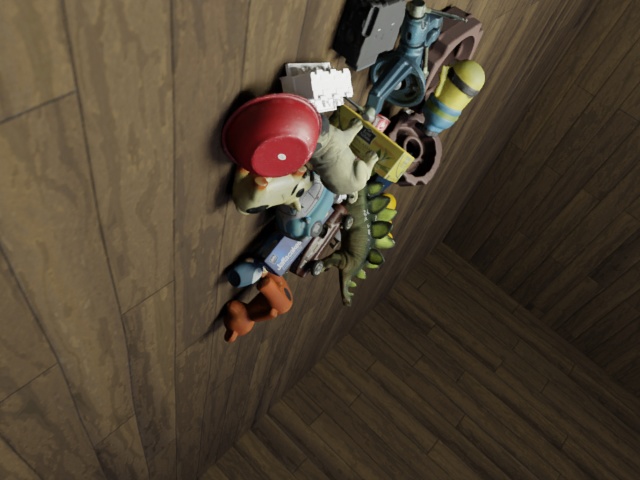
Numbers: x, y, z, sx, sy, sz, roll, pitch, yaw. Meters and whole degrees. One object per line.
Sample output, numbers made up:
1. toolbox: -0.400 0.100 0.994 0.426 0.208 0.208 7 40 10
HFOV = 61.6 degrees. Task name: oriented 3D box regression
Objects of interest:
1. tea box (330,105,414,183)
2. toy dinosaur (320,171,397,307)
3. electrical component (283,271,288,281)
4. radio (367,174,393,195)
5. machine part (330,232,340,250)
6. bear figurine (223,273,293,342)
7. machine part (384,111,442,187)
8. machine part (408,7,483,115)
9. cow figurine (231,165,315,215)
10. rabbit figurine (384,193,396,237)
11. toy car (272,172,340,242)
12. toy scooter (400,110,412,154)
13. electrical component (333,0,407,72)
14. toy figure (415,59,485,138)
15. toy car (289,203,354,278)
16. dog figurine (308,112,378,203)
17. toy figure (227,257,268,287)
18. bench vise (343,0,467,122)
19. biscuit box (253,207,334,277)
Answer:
1. tea box: 0.100 -0.195 1.091 0.068 0.170 0.098 -53 165 14
2. toy dinosaur: 0.090 -0.050 1.345 0.105 0.199 0.470 -43 135 -69
3. electrical component: -0.114 0.085 1.396 0.078 0.045 0.102 -17 154 -8
4. radio: 0.181 -0.208 1.453 0.229 0.073 0.131 -41 161 -32
5. machine part: 0.103 -0.072 1.541 0.243 0.079 0.079 -53 163 14
6. bear figurine: -0.171 0.155 1.319 0.196 0.131 0.120 -23 -153 14
7. machine part: 0.211 -0.213 1.274 0.179 0.179 0.056 -41 -160 -28
8. machine part: 0.260 -0.399 1.202 0.201 0.087 0.201 -40 163 -29
9. cow figurine: -0.081 -0.097 0.992 0.195 0.085 0.127 -26 154 -46
10. rabbit figurine: 0.185 -0.080 1.734 0.173 0.122 0.162 -61 156 -10
11. toy car: -0.034 -0.084 1.122 0.161 0.109 0.102 -55 148 -13
12. toy scooter: 0.207 -0.263 1.351 0.075 0.135 0.184 -12 -137 55
13. electrical component: 0.084 -0.352 0.898 0.115 0.058 0.134 -35 158 -35
14. toy figure: 0.282 -0.304 1.162 0.082 0.089 0.180 -32 154 -58
15. toy car: -0.003 -0.004 1.246 0.202 0.089 0.053 -54 157 -20
16. dog figurine: 0.011 -0.146 0.979 0.121 0.172 0.190 -27 177 29
17. toy figure: -0.148 0.063 1.226 0.064 0.058 0.154 -43 172 35
18. bench vise: 0.150 -0.322 1.017 0.240 0.129 0.223 -53 172 -25
19. biscuit box: -0.059 -0.015 1.199 0.202 0.059 0.062 -51 122 -15
